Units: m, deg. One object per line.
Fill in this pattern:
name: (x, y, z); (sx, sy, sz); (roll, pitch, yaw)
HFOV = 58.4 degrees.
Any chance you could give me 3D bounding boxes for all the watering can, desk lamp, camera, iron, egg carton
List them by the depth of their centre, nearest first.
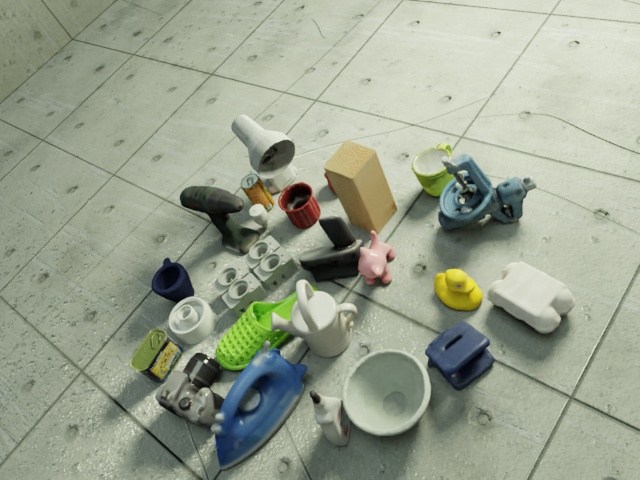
egg carton: (0.404, 0.110, 1.103); (0.107, 0.070, 0.149); (-46, 50, -14)
iron: (-0.143, 0.323, 1.133); (0.118, 0.142, 0.259); (22, 66, 35)
watering can: (-0.016, 0.158, 1.168); (0.173, 0.195, 0.100); (-32, 49, -2)
camera: (-0.265, 0.313, 1.221); (0.142, 0.101, 0.137); (12, 61, 31)
desk lamp: (-0.143, -0.222, 1.501); (0.118, 0.214, 0.202); (-41, 49, -10)

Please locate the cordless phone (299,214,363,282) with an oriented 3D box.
cordless phone: (0.012, 0.005, 1.279); (0.147, 0.185, 0.094); (-15, 50, 13)

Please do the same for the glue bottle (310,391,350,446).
glue bottle: (0.014, 0.315, 1.048); (0.037, 0.174, 0.078); (-11, 51, 16)

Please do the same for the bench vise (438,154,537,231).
bench vise: (0.337, -0.120, 1.208); (0.207, 0.220, 0.121); (-27, 49, 3)

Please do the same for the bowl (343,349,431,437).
bowl: (0.131, 0.296, 1.077); (0.167, 0.075, 0.167); (-12, 51, 15)

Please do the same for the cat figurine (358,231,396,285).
cat figurine: (0.118, 0.040, 1.250); (0.067, 0.118, 0.128); (-6, 53, 20)

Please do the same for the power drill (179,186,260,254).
power drill: (-0.236, -0.058, 1.421); (0.228, 0.209, 0.076); (17, 63, 33)

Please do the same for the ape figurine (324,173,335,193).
ape figurine: (0.042, -0.170, 1.462); (0.077, 0.092, 0.076); (12, 61, 31)

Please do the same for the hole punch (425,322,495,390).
hole punch: (0.257, 0.209, 1.077); (0.109, 0.091, 0.100); (-37, 49, -6)

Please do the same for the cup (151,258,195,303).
cup: (-0.357, 0.108, 1.423); (0.091, 0.095, 0.117); (-26, 49, 3)

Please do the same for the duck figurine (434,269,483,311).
duck figurine: (0.276, 0.089, 1.164); (0.104, 0.086, 0.077); (29, 70, 37)
